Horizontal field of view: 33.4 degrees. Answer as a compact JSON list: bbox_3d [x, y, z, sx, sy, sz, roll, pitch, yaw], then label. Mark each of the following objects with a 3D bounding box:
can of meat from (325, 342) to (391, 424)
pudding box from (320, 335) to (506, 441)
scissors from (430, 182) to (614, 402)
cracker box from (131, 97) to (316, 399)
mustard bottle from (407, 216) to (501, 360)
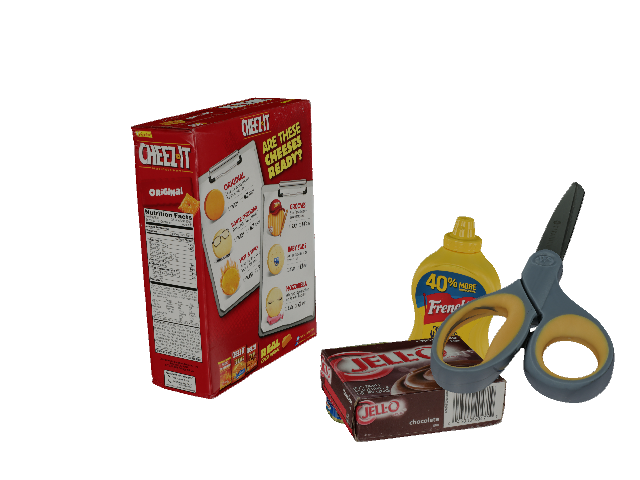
[{"bbox_3d":[0.058,0.186,1.391,0.102,0.084,0.057,-5,25,-21],"label":"can of meat"},{"bbox_3d":[0.064,0.104,0.771,0.113,0.039,0.090,-3,18,-15],"label":"pudding box"},{"bbox_3d":[0.133,0.025,0.565,0.096,0.016,0.201,20,40,33],"label":"scissors"},{"bbox_3d":[-0.074,-0.001,0.876,0.072,0.214,0.163,7,17,30],"label":"cracker box"},{"bbox_3d":[0.146,0.068,1.161,0.096,0.192,0.058,11,16,20],"label":"mustard bottle"}]
